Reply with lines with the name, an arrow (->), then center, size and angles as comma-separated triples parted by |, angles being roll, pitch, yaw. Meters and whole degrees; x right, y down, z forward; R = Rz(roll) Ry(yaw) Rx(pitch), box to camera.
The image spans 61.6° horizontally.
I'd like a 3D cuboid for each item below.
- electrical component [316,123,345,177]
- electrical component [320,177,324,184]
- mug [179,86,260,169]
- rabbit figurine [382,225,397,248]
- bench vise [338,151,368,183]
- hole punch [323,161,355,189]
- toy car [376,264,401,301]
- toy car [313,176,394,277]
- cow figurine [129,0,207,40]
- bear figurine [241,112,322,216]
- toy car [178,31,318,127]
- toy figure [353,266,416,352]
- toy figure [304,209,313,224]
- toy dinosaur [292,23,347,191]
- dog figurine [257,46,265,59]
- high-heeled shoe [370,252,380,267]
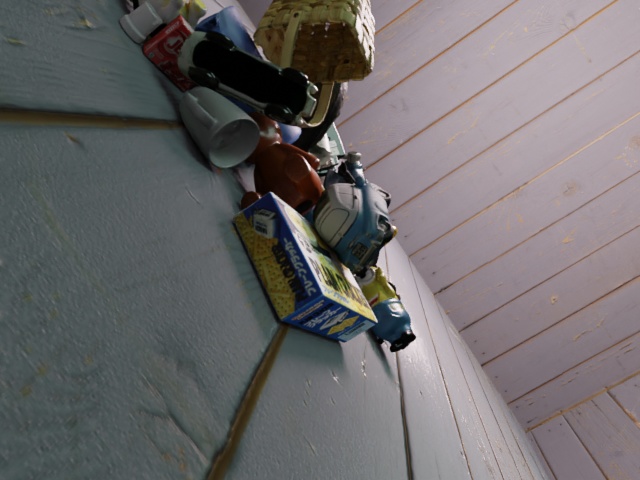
electrical component -> -0.012, -0.206, 1.192 | 0.058, 0.115, 0.134 | -25, -99, 57
electrical component -> -0.008, -0.131, 1.229 | 0.078, 0.045, 0.102 | 35, 54, -10
mug -> -0.151, -0.162, 0.726 | 0.107, 0.081, 0.109 | 46, 12, 29
rabbit figurine -> 0.064, -0.005, 1.073 | 0.122, 0.162, 0.173 | 51, -15, 47
bench vise -> 0.070, -0.142, 1.398 | 0.241, 0.129, 0.223 | -98, 177, -61
hole punch -> 0.034, -0.082, 1.154 | 0.142, 0.092, 0.116 | 91, -26, -58
toy car -> 0.131, 0.082, 1.299 | 0.202, 0.053, 0.089 | 58, -1, 26
toy car -> 0.039, -0.027, 0.773 | 0.103, 0.109, 0.162 | 28, 28, -14
cow figurine -> -0.256, -0.364, 0.822 | 0.167, 0.098, 0.068 | 46, 24, 22
bear figurine -> -0.080, -0.126, 0.803 | 0.196, 0.120, 0.132 | 58, 14, 17
toy car -> -0.100, -0.228, 0.763 | 0.202, 0.073, 0.056 | 23, -4, -9
toy figure -> 0.119, 0.131, 1.039 | 0.180, 0.082, 0.089 | 58, -2, 31
toy figure -> 0.000, -0.004, 0.945 | 0.154, 0.064, 0.057 | 59, -4, 14
toy dinosaur -> -0.014, -0.261, 1.026 | 0.192, 0.404, 0.131 | 40, 28, 29
dog figurine -> -0.118, -0.371, 1.290 | 0.191, 0.172, 0.121 | 57, -30, 18
high-heeled shoe -> 0.054, -0.019, 1.207 | 0.145, 0.086, 0.249 | 44, 14, -24
